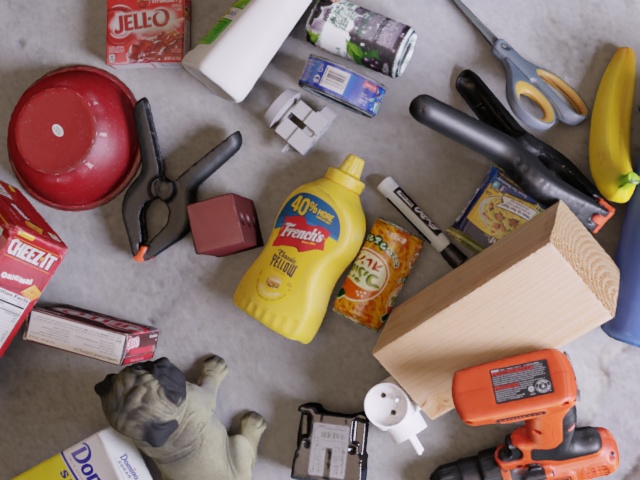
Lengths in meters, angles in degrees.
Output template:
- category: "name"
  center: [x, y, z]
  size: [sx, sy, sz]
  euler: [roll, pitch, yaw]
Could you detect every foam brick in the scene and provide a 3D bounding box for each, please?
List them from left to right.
- category: "foam brick"
  center: [-0.096, -0.014, 1.087]
  size: [0.051, 0.078, 0.053]
  euler: [-14, 84, 11]

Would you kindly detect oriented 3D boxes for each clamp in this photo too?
- category: "clamp"
  center: [-0.151, -0.056, 1.120]
  size: [0.120, 0.039, 0.171]
  euler: [12, 97, 13]
- category: "clamp"
  center: [0.180, -0.081, 0.993]
  size: [0.210, 0.164, 0.036]
  euler: [44, 120, 13]

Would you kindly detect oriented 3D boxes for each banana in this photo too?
- category: "banana"
  center: [0.281, -0.099, 1.003]
  size: [0.037, 0.070, 0.197]
  euler: [22, 47, -12]

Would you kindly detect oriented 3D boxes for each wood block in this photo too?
- category: "wood block"
  center: [0.161, 0.066, 0.980]
  size: [0.206, 0.090, 0.091]
  euler: [-37, 100, 31]

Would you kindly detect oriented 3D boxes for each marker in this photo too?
- category: "marker"
  center: [0.105, -0.015, 1.077]
  size: [0.020, 0.020, 0.121]
  euler: [-44, 80, 6]

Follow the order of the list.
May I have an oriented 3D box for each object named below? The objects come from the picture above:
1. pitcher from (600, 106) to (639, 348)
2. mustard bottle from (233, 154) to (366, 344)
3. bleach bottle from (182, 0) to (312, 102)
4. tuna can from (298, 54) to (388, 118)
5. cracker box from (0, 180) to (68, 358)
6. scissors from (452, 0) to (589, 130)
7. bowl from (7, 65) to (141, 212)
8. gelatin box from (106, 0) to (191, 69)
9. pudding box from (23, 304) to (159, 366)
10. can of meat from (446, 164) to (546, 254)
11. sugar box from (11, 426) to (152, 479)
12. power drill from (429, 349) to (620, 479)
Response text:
- category: "pitcher"
  center: [0.349, -0.013, 0.971]
  size: [0.145, 0.149, 0.243]
  euler: [15, 93, -3]
- category: "mustard bottle"
  center: [-0.007, 0.001, 1.075]
  size: [0.096, 0.058, 0.191]
  euler: [29, 92, 37]
- category: "bleach bottle"
  center: [-0.036, -0.258, 1.088]
  size: [0.068, 0.103, 0.251]
  euler: [38, 88, -20]
- category: "tuna can"
  center: [0.022, -0.153, 1.067]
  size: [0.086, 0.086, 0.034]
  euler: [24, 94, 11]
- category: "cracker box"
  center: [-0.368, 0.053, 1.101]
  size: [0.214, 0.072, 0.164]
  euler: [-57, 42, 4]
- category: "scissors"
  center: [0.176, -0.175, 1.047]
  size: [0.202, 0.096, 0.016]
  euler: [41, 135, 9]
- category: "bowl"
  center: [-0.271, -0.112, 1.139]
  size: [0.162, 0.055, 0.162]
  euler: [-1, 87, 11]
- category: "gelatin box"
  center: [-0.184, -0.222, 1.139]
  size: [0.089, 0.030, 0.073]
  euler: [0, 87, 11]
- category: "pudding box"
  center: [-0.234, 0.097, 1.102]
  size: [0.113, 0.090, 0.039]
  euler: [11, 90, 12]
- category: "can of meat"
  center: [0.188, -0.014, 1.042]
  size: [0.102, 0.057, 0.084]
  euler: [34, 91, 10]
- category: "sugar box"
  center: [-0.248, 0.260, 1.087]
  size: [0.177, 0.048, 0.093]
  euler: [-32, 80, 34]
- category: "power drill"
  center: [0.175, 0.179, 0.977]
  size: [0.184, 0.187, 0.057]
  euler: [-16, 51, 9]
